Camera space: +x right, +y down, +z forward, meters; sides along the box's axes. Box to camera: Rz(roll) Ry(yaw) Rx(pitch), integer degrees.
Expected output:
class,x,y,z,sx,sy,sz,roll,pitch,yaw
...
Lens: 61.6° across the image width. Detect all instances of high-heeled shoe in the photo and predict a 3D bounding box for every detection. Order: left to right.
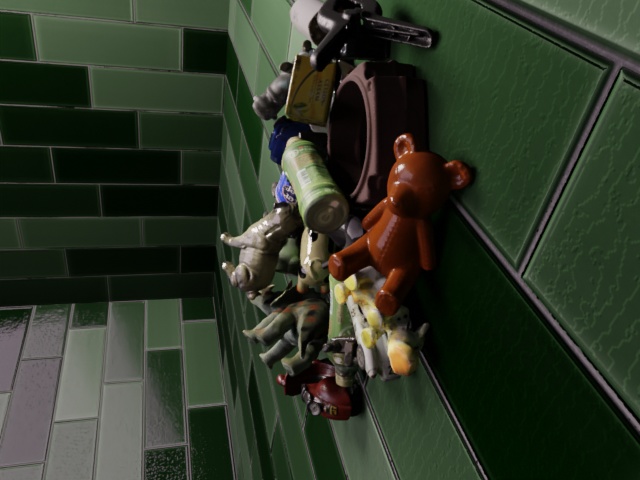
class,x,y,z,sx,sy,sz,roll,pitch,yaw
high-heeled shoe,0.072,-0.032,0.895,0.086,0.145,0.249,52,-156,-21

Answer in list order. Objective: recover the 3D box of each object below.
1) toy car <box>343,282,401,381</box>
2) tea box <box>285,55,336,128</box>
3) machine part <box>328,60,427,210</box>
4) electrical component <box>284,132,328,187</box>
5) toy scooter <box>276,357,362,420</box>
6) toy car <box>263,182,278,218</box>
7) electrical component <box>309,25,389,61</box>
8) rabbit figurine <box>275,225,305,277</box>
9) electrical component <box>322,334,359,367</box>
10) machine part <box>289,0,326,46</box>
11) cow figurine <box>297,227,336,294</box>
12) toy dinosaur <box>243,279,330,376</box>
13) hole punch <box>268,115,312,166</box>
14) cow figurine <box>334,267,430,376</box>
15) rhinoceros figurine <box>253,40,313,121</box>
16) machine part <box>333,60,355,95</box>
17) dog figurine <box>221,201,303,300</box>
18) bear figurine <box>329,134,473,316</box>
class,x,y,z,sx,sy,sz,roll,pitch,yaw
toy car,0.082,0.119,0.818,0.056,0.073,0.202,106,156,-46
tea box,-0.013,-0.245,0.906,0.170,0.068,0.098,-78,0,-79
machine part,0.077,-0.148,0.802,0.201,0.087,0.201,176,94,-74
electrical component,0.001,-0.133,0.970,0.058,0.134,0.115,118,145,-59
toy scooter,-0.007,0.281,1.022,0.184,0.135,0.075,-138,50,-66
toy car,-0.087,-0.086,1.349,0.202,0.089,0.053,120,147,-58
electrical component,0.043,-0.308,0.846,0.075,0.119,0.047,-138,50,-71
rabbit figurine,-0.069,-0.006,1.256,0.159,0.121,0.170,167,117,-71
electrical component,0.060,0.175,0.858,0.102,0.078,0.045,7,-104,-64
machine part,-0.006,-0.436,1.073,0.243,0.079,0.079,-117,30,-54
cow figurine,-0.002,-0.003,1.056,0.127,0.085,0.195,103,173,-64
toy dinosaur,-0.036,0.164,1.062,0.131,0.192,0.405,54,159,-14
hole punch,-0.048,-0.204,1.180,0.142,0.116,0.092,124,134,-63
cow figurine,0.101,0.108,0.755,0.167,0.098,0.068,57,143,28
rhinoceros figurine,-0.065,-0.331,1.124,0.190,0.073,0.112,-49,16,-9
machine part,0.049,-0.297,0.971,0.139,0.039,0.084,-118,36,-59
dog figurine,-0.105,0.024,1.131,0.191,0.121,0.172,-22,84,40
bear figurine,0.101,-0.021,0.674,0.120,0.132,0.195,36,143,20
